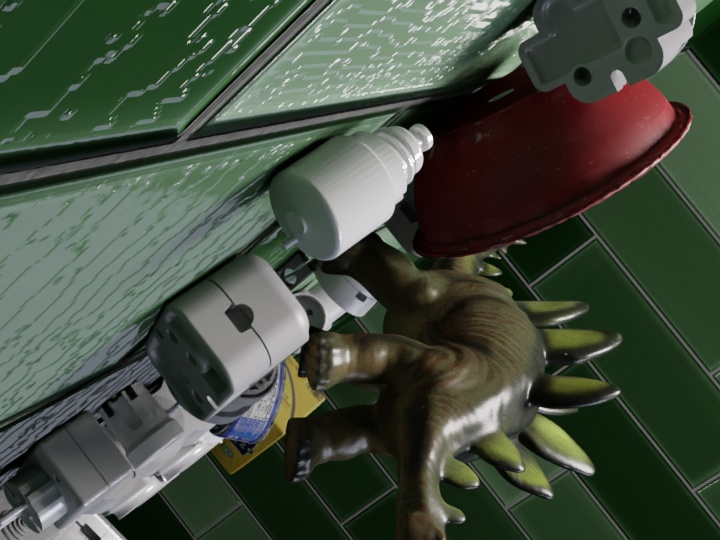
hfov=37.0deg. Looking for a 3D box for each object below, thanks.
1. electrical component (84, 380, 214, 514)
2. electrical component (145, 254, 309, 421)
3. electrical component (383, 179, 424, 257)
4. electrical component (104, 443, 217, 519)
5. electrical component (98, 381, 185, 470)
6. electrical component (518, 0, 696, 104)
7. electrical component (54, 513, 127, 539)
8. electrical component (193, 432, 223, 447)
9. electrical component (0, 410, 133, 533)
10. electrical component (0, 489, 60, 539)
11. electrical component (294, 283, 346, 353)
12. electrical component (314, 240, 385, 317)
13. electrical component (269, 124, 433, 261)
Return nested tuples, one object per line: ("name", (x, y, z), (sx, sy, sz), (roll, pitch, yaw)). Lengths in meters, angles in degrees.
("electrical component", (-0.149, 0.113, 0.767), (0.138, 0.052, 0.074), (-36, 176, -42))
("electrical component", (-0.067, 0.033, 0.555), (0.059, 0.053, 0.095), (-36, 176, -27))
("electrical component", (0.059, -0.056, 0.692), (0.059, 0.053, 0.095), (-41, 176, 36))
("electrical component", (-0.198, 0.177, 1.039), (0.105, 0.060, 0.186), (-38, 177, -5))
("electrical component", (-0.145, 0.102, 0.710), (0.040, 0.046, 0.040), (-38, 177, -3))
("electrical component", (0.119, -0.115, 0.494), (0.078, 0.058, 0.057), (-22, -170, 42))
("electrical component", (-0.251, 0.236, 0.838), (0.150, 0.061, 0.089), (-21, -156, 50))
("electrical component", (-0.127, 0.108, 0.919), (0.062, 0.061, 0.096), (-39, 169, 3))
("electrical component", (-0.189, 0.132, 0.651), (0.077, 0.047, 0.066), (-36, 176, -37))
("electrical component", (-0.261, 0.193, 0.720), (0.100, 0.048, 0.100), (-39, 176, 12))
("electrical component", (-0.040, 0.035, 0.965), (0.079, 0.043, 0.077), (-37, 177, -10))
("electrical component", (0.000, 0.000, 0.827), (0.047, 0.055, 0.055), (-43, 175, 18))
("electrical component", (-0.001, -0.036, 0.434), (0.078, 0.040, 0.040), (-37, 176, -30))
